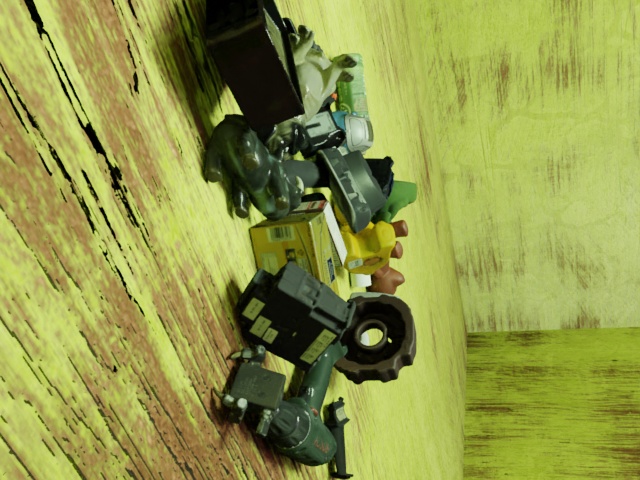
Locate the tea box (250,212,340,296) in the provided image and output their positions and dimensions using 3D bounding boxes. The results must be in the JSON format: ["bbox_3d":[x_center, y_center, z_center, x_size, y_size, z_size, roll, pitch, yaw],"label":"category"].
[{"bbox_3d":[-0.031,0.051,0.782,0.068,0.098,0.169,-41,124,-66],"label":"tea box"}]

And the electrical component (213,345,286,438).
[{"bbox_3d":[-0.083,0.179,0.655,0.102,0.078,0.045,-63,166,-48],"label":"electrical component"}]

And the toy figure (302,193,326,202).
[{"bbox_3d":[-0.004,-0.002,0.929,0.058,0.064,0.154,54,27,-81],"label":"toy figure"}]

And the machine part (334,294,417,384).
[{"bbox_3d":[0.098,0.184,1.007,0.056,0.180,0.179,65,27,-47],"label":"machine part"}]

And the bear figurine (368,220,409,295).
[{"bbox_3d":[0.161,0.064,1.274,0.195,0.132,0.120,66,31,-28],"label":"bear figurine"}]

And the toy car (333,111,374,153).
[{"bbox_3d":[0.057,-0.217,1.097,0.161,0.103,0.109,-14,97,-72],"label":"toy car"}]

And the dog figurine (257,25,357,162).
[{"bbox_3d":[-0.043,-0.211,0.841,0.190,0.121,0.172,-60,180,3],"label":"dog figurine"}]

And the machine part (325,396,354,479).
[{"bbox_3d":[0.034,0.360,0.971,0.084,0.039,0.138,27,57,-77],"label":"machine part"}]

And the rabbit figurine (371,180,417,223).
[{"bbox_3d":[0.164,-0.066,1.341,0.159,0.121,0.170,-16,114,-66],"label":"rabbit figurine"}]

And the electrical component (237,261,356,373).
[{"bbox_3d":[-0.038,0.095,0.696,0.134,0.115,0.058,33,34,-7],"label":"electrical component"}]

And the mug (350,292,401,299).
[{"bbox_3d":[0.129,0.153,1.184,0.109,0.107,0.080,5,81,-68],"label":"mug"}]

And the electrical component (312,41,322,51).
[{"bbox_3d":[-0.005,-0.357,1.079,0.094,0.021,0.063,36,51,-64],"label":"electrical component"}]

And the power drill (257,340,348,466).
[{"bbox_3d":[-0.018,0.219,0.801,0.231,0.086,0.207,67,22,-43],"label":"power drill"}]

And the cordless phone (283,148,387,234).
[{"bbox_3d":[0.006,-0.080,0.867,0.184,0.089,0.146,-8,66,-47],"label":"cordless phone"}]

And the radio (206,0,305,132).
[{"bbox_3d":[-0.084,-0.253,0.671,0.131,0.073,0.230,62,11,-45],"label":"radio"}]

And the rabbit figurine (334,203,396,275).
[{"bbox_3d":[0.083,-0.023,1.102,0.162,0.122,0.173,51,17,-65],"label":"rabbit figurine"}]

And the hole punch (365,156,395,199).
[{"bbox_3d":[0.108,-0.121,1.204,0.142,0.116,0.092,-70,157,-50],"label":"hole punch"}]

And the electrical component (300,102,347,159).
[{"bbox_3d":[-0.022,-0.179,0.904,0.075,0.119,0.048,61,-25,7],"label":"electrical component"}]

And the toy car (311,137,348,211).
[{"bbox_3d":[0.036,-0.128,0.999,0.056,0.074,0.201,-37,105,-32],"label":"toy car"}]

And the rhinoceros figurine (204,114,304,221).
[{"bbox_3d":[-0.084,-0.087,0.722,0.190,0.073,0.112,49,27,-52],"label":"rhinoceros figurine"}]
